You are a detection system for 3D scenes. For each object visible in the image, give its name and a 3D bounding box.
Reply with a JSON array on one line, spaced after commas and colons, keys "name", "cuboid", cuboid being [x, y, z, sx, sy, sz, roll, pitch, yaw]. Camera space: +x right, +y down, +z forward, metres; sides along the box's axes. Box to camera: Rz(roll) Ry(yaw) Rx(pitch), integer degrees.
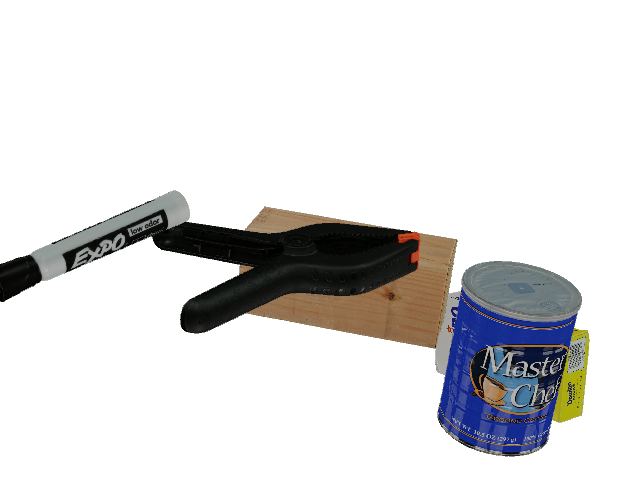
[{"name": "marker", "cuboid": [-0.125, 0.002, 0.574, 0.120, 0.020, 0.020, -26, 14, -32]}, {"name": "clamp", "cuboid": [-0.027, 0.013, 0.828, 0.209, 0.036, 0.165, -8, 26, -21]}, {"name": "coffee can", "cuboid": [0.164, 0.102, 0.940, 0.103, 0.140, 0.103, 6, 24, -3]}, {"name": "sugar box", "cuboid": [0.199, 0.120, 1.136, 0.048, 0.093, 0.177, -9, 17, -41]}, {"name": "wood block", "cuboid": [0.027, 0.036, 1.091, 0.206, 0.091, 0.090, 10, 22, 10]}]
